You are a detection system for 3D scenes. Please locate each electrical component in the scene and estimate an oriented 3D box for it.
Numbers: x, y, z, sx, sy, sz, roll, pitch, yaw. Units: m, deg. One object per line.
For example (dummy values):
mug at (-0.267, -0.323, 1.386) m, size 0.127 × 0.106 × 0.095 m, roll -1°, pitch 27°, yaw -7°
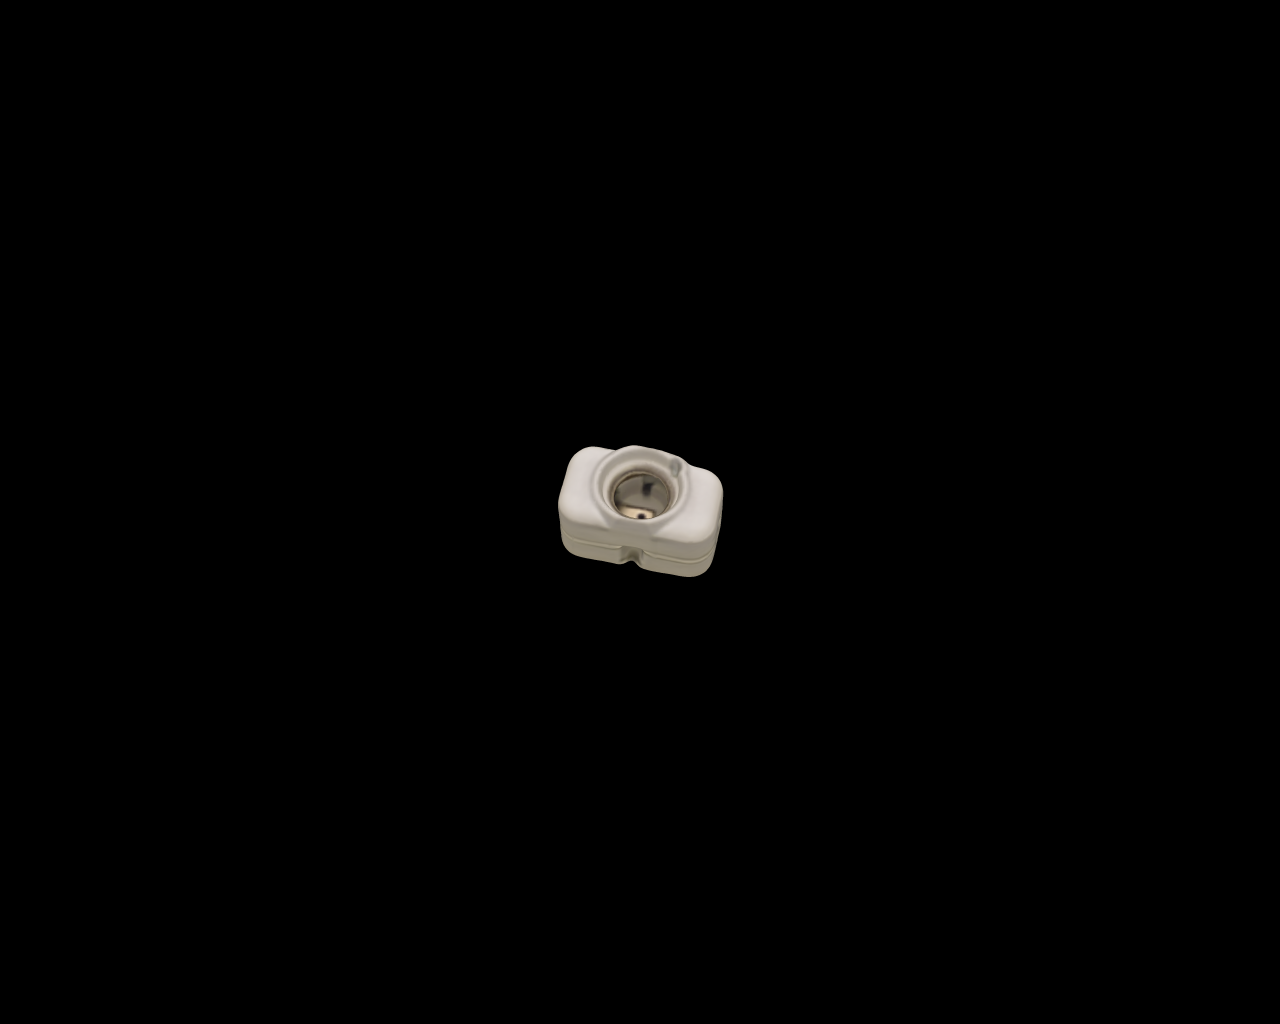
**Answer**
electrical component at (0.001, -0.003, 0.650) m, size 0.095 × 0.054 × 0.059 m, roll 11°, pitch -29°, yaw 7°
